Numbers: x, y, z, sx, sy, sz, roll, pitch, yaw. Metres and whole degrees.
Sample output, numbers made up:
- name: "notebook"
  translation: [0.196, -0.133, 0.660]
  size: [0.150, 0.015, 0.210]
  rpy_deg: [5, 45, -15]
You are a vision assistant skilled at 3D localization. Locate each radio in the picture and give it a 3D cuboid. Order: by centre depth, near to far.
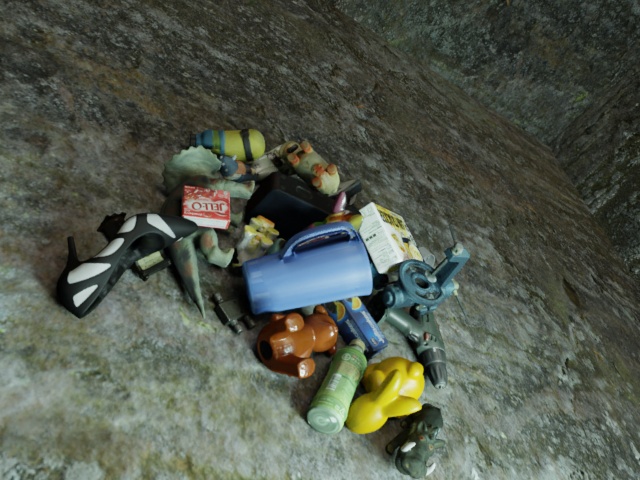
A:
- name: "radio"
  translation: [-0.048, -0.059, 1.262]
  size: [0.229, 0.131, 0.073]
  rpy_deg: [23, 39, -24]

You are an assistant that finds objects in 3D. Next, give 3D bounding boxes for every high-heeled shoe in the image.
- name: "high-heeled shoe"
  translation: [-0.309, 0.040, 0.901]
  size: [0.249, 0.086, 0.145]
  rpy_deg: [-12, 67, -27]

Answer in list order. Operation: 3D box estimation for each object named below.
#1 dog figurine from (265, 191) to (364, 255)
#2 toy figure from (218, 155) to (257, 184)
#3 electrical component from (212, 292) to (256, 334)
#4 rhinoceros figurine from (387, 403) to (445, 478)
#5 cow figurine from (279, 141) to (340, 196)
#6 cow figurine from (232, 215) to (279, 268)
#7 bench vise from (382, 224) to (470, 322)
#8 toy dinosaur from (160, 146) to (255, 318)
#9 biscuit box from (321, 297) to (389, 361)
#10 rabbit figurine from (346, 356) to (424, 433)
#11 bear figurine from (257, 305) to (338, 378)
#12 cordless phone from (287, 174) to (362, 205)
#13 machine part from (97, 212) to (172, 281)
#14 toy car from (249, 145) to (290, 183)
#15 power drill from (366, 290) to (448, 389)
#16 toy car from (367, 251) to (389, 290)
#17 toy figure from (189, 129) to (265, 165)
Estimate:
- name: "dog figurine"
  translation: [-0.002, -0.004, 1.170]
  size: [0.191, 0.219, 0.108]
  rpy_deg: [-6, 52, -48]
- name: "toy figure"
  translation: [-0.194, -0.159, 1.251]
  size: [0.058, 0.064, 0.154]
  rpy_deg: [50, 8, 15]
- name: "electrical component"
  translation: [-0.166, 0.135, 1.028]
  size: [0.063, 0.021, 0.094]
  rpy_deg: [-15, 62, -52]
- name: "rhinoceros figurine"
  translation: [0.192, 0.385, 1.023]
  size: [0.073, 0.112, 0.190]
  rpy_deg: [48, 27, 6]
- name: "cow figurine"
  translation: [-0.028, -0.180, 1.324]
  size: [0.195, 0.085, 0.127]
  rpy_deg: [43, -7, 27]
- name: "cow figurine"
  translation: [-0.140, 0.006, 1.150]
  size: [0.068, 0.098, 0.167]
  rpy_deg: [32, 16, -5]
- name: "bench vise"
  translation: [0.260, 0.087, 1.197]
  size: [0.223, 0.240, 0.129]
  rpy_deg: [5, 49, -26]
- name: "toy dinosaur"
  translation: [-0.252, -0.045, 1.070]
  size: [0.192, 0.131, 0.405]
  rpy_deg: [19, 43, -9]
- name: "biscuit box"
  translation: [0.066, 0.167, 1.184]
  size: [0.059, 0.063, 0.203]
  rpy_deg: [-10, 59, -48]
- name: "rabbit figurine"
  translation: [0.127, 0.309, 1.032]
  size: [0.173, 0.162, 0.122]
  rpy_deg: [-28, 85, -36]
- name: "bear figurine"
  translation: [-0.019, 0.188, 1.028]
  size: [0.196, 0.132, 0.120]
  rpy_deg: [-7, 82, -43]
- name: "cordless phone"
  translation: [0.009, -0.147, 1.476]
  size: [0.184, 0.088, 0.146]
  rpy_deg: [28, 32, 14]
- name: "machine part"
  translation: [-0.341, 0.009, 0.984]
  size: [0.139, 0.039, 0.084]
  rpy_deg: [46, 43, 3]
- name: "toy car"
  translation: [-0.117, -0.203, 1.405]
  size: [0.073, 0.056, 0.202]
  rpy_deg: [49, 44, 11]
- name: "power drill"
  translation: [0.208, 0.216, 1.254]
  size: [0.207, 0.086, 0.232]
  rpy_deg: [26, 35, -15]
- name: "toy car"
  translation: [0.089, 0.064, 1.283]
  size: [0.161, 0.103, 0.109]
  rpy_deg: [45, 24, -36]
- name: "toy figure"
  translation: [-0.222, -0.224, 1.283]
  size: [0.180, 0.089, 0.082]
  rpy_deg: [3, 71, -16]
